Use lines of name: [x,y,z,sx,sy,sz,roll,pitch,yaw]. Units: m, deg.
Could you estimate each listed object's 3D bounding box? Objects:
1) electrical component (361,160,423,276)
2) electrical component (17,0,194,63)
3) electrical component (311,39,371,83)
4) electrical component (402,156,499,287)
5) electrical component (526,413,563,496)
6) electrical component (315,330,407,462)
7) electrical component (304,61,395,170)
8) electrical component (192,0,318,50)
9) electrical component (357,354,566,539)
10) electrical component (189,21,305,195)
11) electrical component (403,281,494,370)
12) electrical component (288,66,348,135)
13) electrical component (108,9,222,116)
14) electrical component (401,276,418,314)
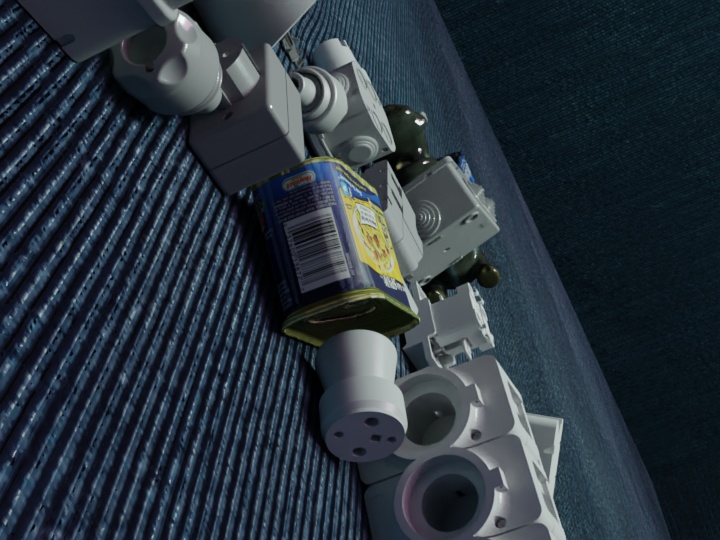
electrical component: [0.009,-0.027,0.740,0.055,0.050,0.089,61,14,-24]
electrical component: [-0.114,-0.154,0.445,0.078,0.057,0.113,51,20,-50]
electrical component: [-0.017,-0.164,0.898,0.046,0.040,0.040,66,11,26]
electrical component: [0.056,-0.034,0.837,0.048,0.100,0.100,58,9,19]
electrical component: [0.117,0.152,0.810,0.050,0.056,0.089,21,77,-73]
electrical component: [0.000,0.065,0.559,0.045,0.045,0.055,56,17,-40]
electrical component: [-0.012,-0.111,0.800,0.080,0.051,0.080,60,14,-27]
electrical component: [-0.050,-0.163,0.640,0.064,0.099,0.099,56,16,-18]
electrical component: [0.055,0.130,0.567,0.061,0.089,0.150,52,20,-50]
electrical component: [-0.067,-0.092,0.550,0.076,0.047,0.065,57,16,-37]
electrical component: [0.066,0.045,0.821,0.081,0.064,0.042,-100,162,-46]
electrical component: [-0.036,-0.118,0.731,0.043,0.043,0.062,70,14,11]
electrical component: [-0.084,-0.091,0.491,0.062,0.043,0.043,39,31,-67]
electrical component: [0.000,0.000,0.674,0.081,0.043,0.043,63,14,-19]
